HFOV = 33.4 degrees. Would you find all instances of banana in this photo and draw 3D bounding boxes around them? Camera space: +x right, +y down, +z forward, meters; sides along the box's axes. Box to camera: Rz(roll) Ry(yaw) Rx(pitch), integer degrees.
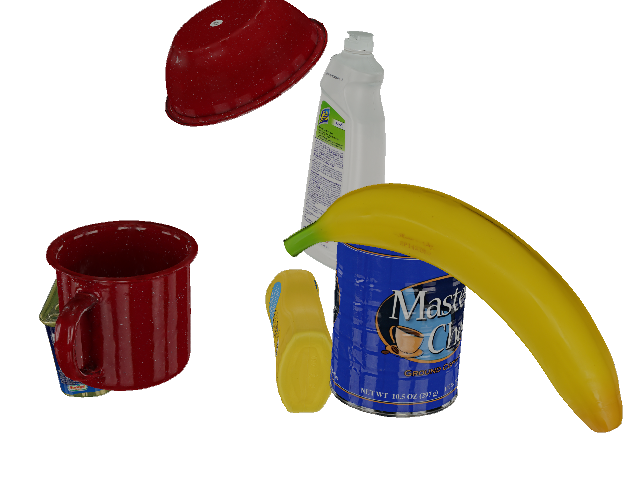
[{"bbox_3d":[0.080,0.022,0.556,0.198,0.070,0.037,30,19,13],"label":"banana"}]

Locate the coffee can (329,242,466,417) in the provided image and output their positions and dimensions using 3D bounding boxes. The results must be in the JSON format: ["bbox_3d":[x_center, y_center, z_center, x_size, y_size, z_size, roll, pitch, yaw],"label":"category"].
[{"bbox_3d":[0.061,0.051,0.826,0.103,0.140,0.103,2,18,-1],"label":"coffee can"}]

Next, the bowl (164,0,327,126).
[{"bbox_3d":[-0.078,-0.171,0.941,0.162,0.055,0.162,-20,34,14],"label":"bowl"}]

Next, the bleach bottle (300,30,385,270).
[{"bbox_3d":[0.033,-0.098,1.157,0.067,0.251,0.103,-9,25,-36],"label":"bleach bottle"}]

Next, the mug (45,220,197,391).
[{"bbox_3d":[-0.127,0.046,0.666,0.093,0.081,0.117,9,24,16],"label":"mug"}]

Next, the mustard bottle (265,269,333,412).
[{"bbox_3d":[-0.024,0.085,1.093,0.058,0.096,0.191,-1,28,-7],"label":"mustard bottle"}]

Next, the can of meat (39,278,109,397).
[{"bbox_3d":[-0.219,0.086,0.999,0.057,0.084,0.102,-5,25,2],"label":"can of meat"}]
